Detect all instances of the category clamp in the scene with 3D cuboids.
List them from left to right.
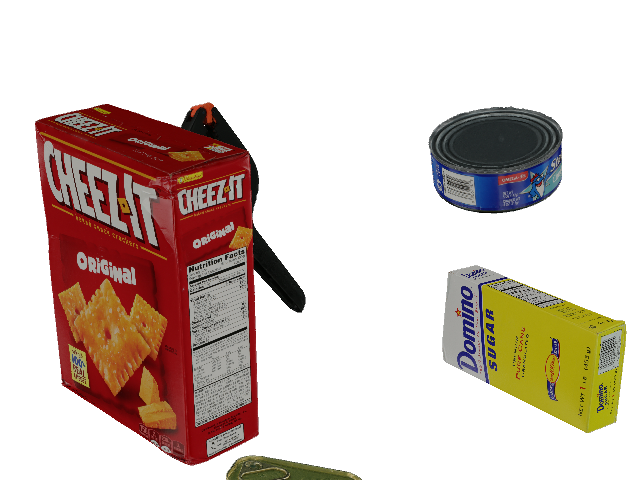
[{"bbox_3d":[-0.086,-0.017,0.964,0.164,0.210,0.036,-1,1,-34],"label":"clamp"}]

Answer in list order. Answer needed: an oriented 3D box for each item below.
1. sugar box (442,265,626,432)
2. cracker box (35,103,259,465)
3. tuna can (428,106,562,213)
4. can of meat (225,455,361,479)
[{"bbox_3d":[0.182,0.091,0.940,0.048,0.093,0.176,-12,21,-38],"label":"sugar box"},{"bbox_3d":[-0.123,0.028,0.745,0.071,0.214,0.164,-21,30,-40],"label":"cracker box"},{"bbox_3d":[0.115,-0.053,0.698,0.086,0.034,0.086,-7,33,4],"label":"tuna can"},{"bbox_3d":[-0.023,0.220,0.813,0.102,0.084,0.057,8,14,10],"label":"can of meat"}]
